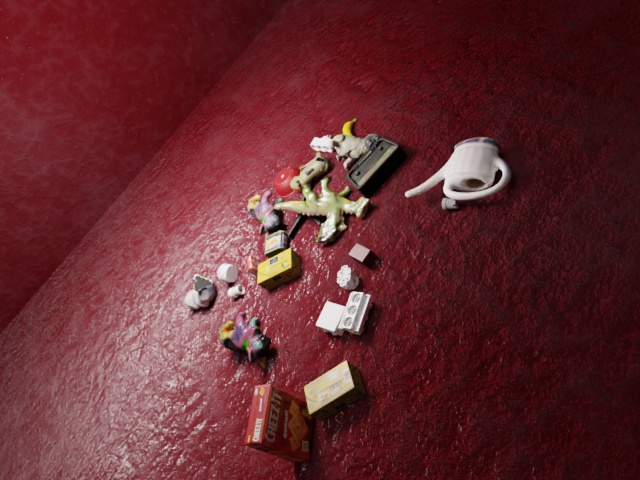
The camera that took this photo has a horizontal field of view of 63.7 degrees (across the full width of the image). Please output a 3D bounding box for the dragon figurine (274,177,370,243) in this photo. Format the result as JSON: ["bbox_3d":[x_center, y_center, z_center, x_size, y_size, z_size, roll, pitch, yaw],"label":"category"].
[{"bbox_3d":[0.006,-0.100,1.982,0.407,0.120,0.248,-20,55,21],"label":"dragon figurine"}]

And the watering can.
[{"bbox_3d":[0.452,-0.225,1.677,0.347,0.102,0.228,1,58,38],"label":"watering can"}]

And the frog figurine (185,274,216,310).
[{"bbox_3d":[-0.513,0.242,2.212,0.140,0.123,0.156,49,132,43],"label":"frog figurine"}]
